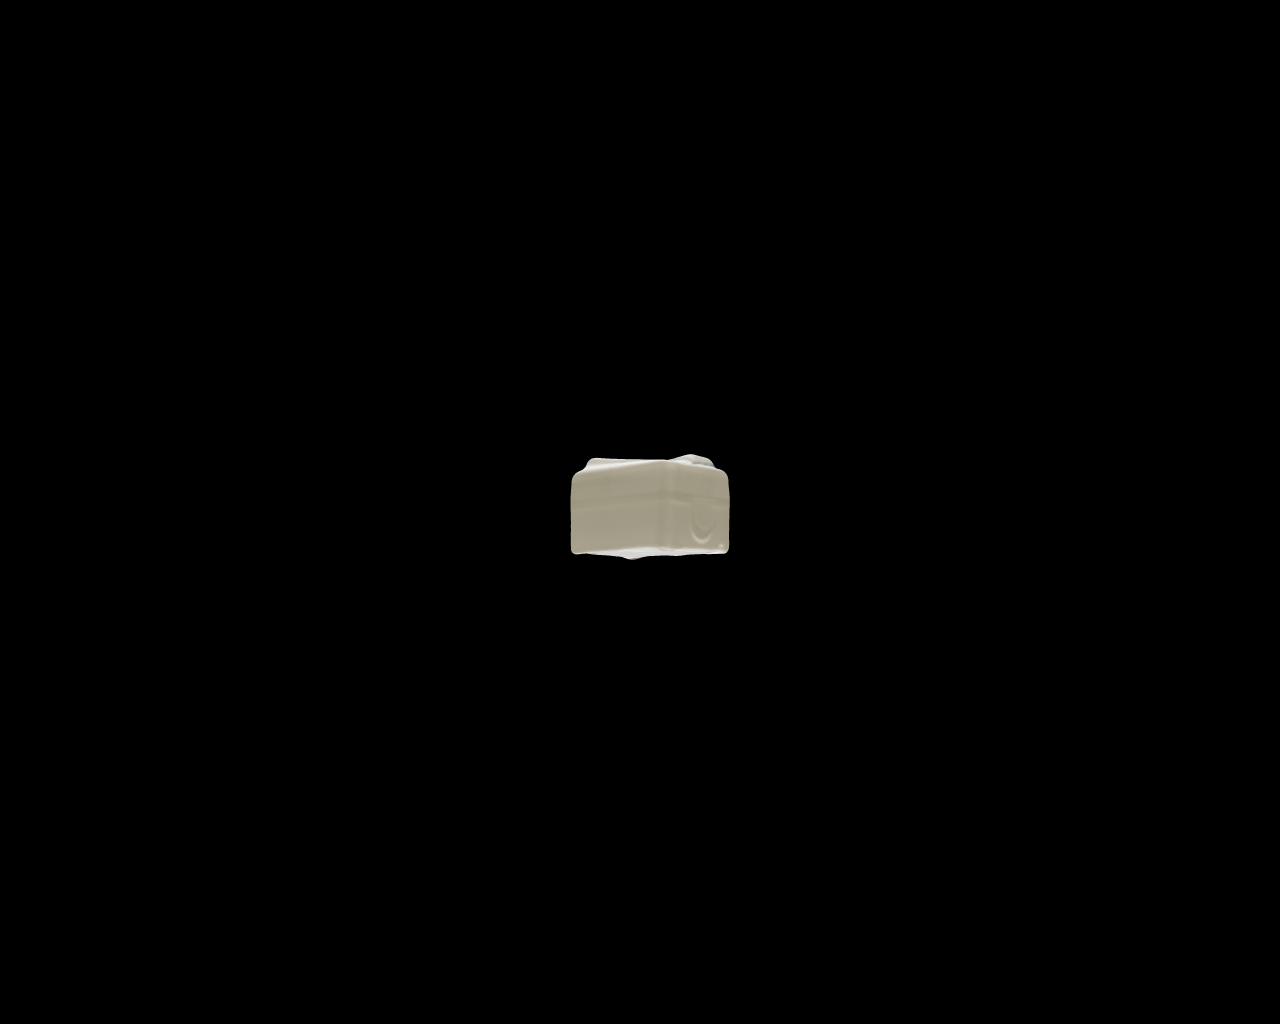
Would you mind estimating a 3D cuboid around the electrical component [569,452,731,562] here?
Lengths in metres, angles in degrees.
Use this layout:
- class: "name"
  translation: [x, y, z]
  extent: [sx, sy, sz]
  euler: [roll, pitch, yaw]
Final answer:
- class: "electrical component"
  translation: [0.001, -0.003, 0.650]
  extent: [0.096, 0.061, 0.062]
  euler: [-5, -8, 40]
